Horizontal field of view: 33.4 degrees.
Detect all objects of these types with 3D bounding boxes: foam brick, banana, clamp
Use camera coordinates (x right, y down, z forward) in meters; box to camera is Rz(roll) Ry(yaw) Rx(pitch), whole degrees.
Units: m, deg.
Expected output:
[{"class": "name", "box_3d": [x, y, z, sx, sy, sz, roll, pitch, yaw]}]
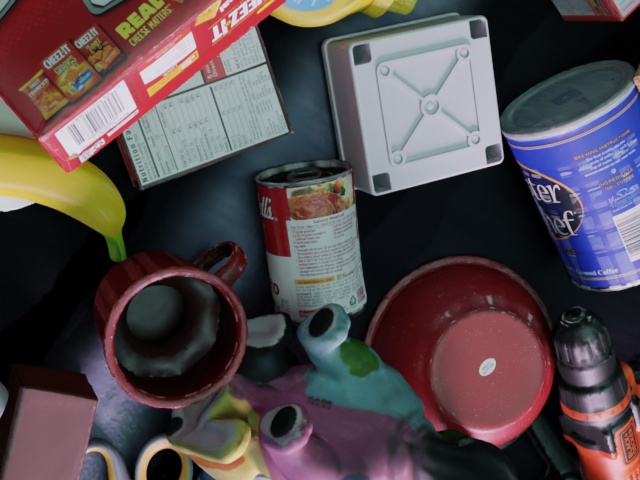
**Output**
[{"class": "foam brick", "box_3d": [-0.184, 0.128, 0.706, 0.051, 0.053, 0.078, 11, 98, -24]}, {"class": "banana", "box_3d": [-0.197, -0.032, 0.649, 0.197, 0.037, 0.070, 13, 100, -31]}, {"class": "clamp", "box_3d": [0.196, 0.190, 0.878, 0.171, 0.039, 0.120, 15, 101, -21]}]

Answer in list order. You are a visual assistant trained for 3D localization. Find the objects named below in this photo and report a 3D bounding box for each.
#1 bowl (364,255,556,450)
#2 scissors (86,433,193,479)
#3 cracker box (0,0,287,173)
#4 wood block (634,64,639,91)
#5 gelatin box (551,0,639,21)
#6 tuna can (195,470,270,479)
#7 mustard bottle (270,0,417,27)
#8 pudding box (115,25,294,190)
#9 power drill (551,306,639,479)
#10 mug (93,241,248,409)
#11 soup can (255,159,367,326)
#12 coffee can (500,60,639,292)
[{"class": "bowl", "box_3d": [0.116, 0.093, 0.800, 0.162, 0.055, 0.162, -1, 93, -15]}, {"class": "scissors", "box_3d": [-0.117, 0.223, 0.773, 0.096, 0.016, 0.202, -26, 110, -15]}, {"class": "cracker box", "box_3d": [-0.148, -0.167, 0.591, 0.164, 0.072, 0.214, -41, 78, -9]}, {"class": "wood block", "box_3d": [0.313, -0.163, 0.771, 0.090, 0.091, 0.206, 47, 55, -25]}, {"class": "gelatin box", "box_3d": [0.222, -0.199, 0.782, 0.089, 0.073, 0.030, -44, 113, -7]}, {"class": "tuna can", "box_3d": [-0.053, 0.196, 0.782, 0.086, 0.034, 0.086, -5, 103, -21]}, {"class": "mustard bottle", "box_3d": [-0.018, -0.194, 0.696, 0.191, 0.058, 0.096, 21, 98, -24]}, {"class": "pudding box", "box_3d": [-0.084, -0.093, 0.700, 0.113, 0.039, 0.090, -21, 105, -11]}, {"class": "power drill", "box_3d": [0.258, 0.090, 0.839, 0.187, 0.057, 0.184, -36, 125, -25]}, {"class": "mug", "box_3d": [-0.095, 0.045, 0.706, 0.117, 0.082, 0.093, -48, 114, -6]}, {"class": "soup can", "box_3d": [-0.005, 0.001, 0.740, 0.068, 0.069, 0.102, -13, 107, -19]}, {"class": "coffee can", "box_3d": [0.207, -0.047, 0.794, 0.102, 0.103, 0.140, -34, 112, -12]}]
